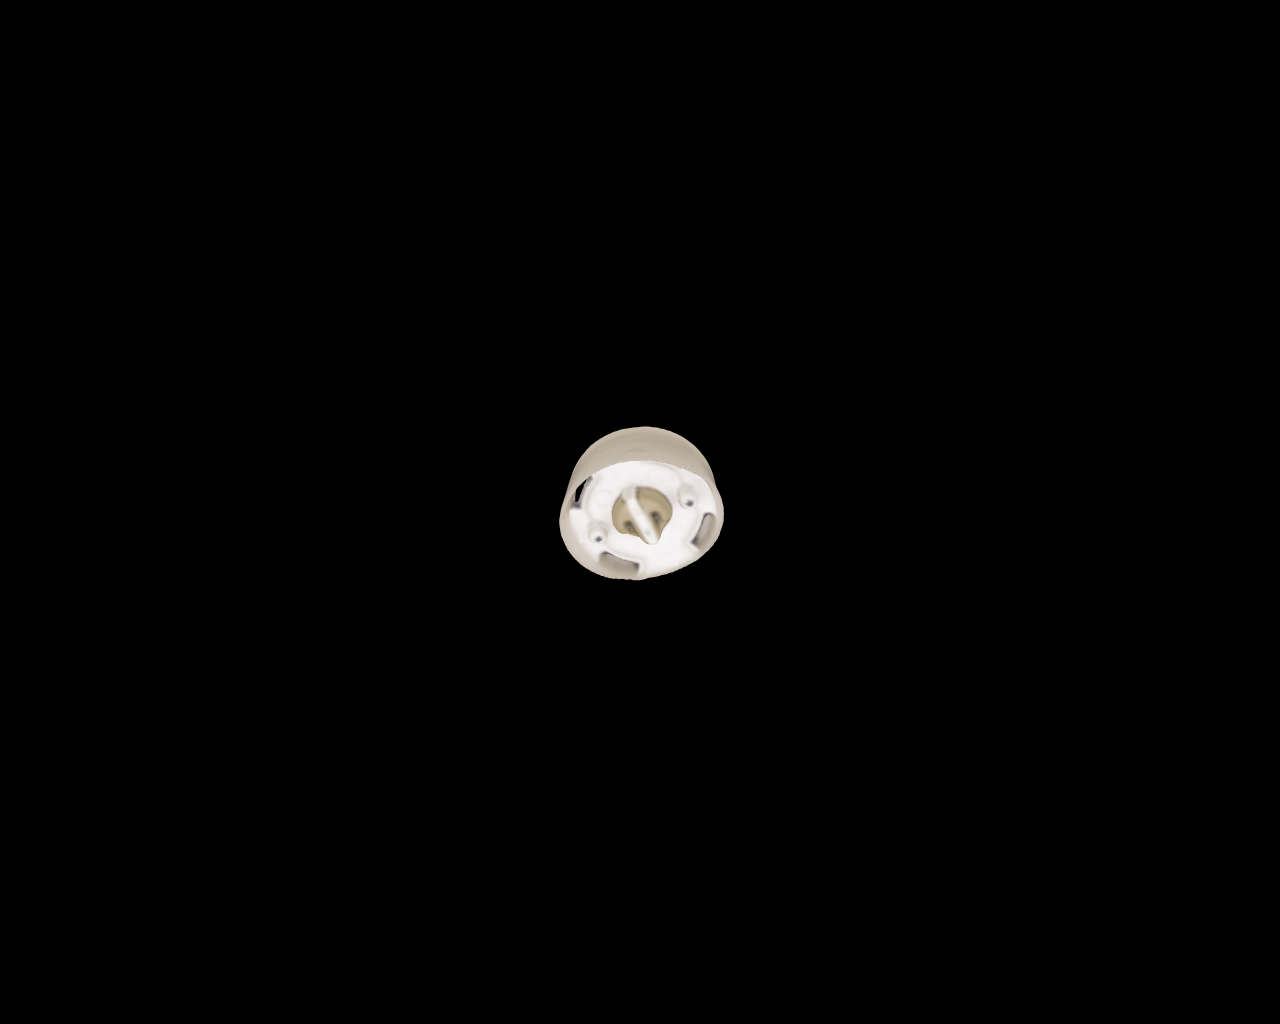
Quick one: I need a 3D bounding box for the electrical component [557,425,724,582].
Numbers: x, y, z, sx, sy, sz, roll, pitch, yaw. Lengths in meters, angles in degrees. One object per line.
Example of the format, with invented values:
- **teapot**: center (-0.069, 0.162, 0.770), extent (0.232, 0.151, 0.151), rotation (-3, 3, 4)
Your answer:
- **electrical component**: center (0.001, -0.003, 0.650), extent (0.099, 0.099, 0.064), rotation (0, 31, 0)
